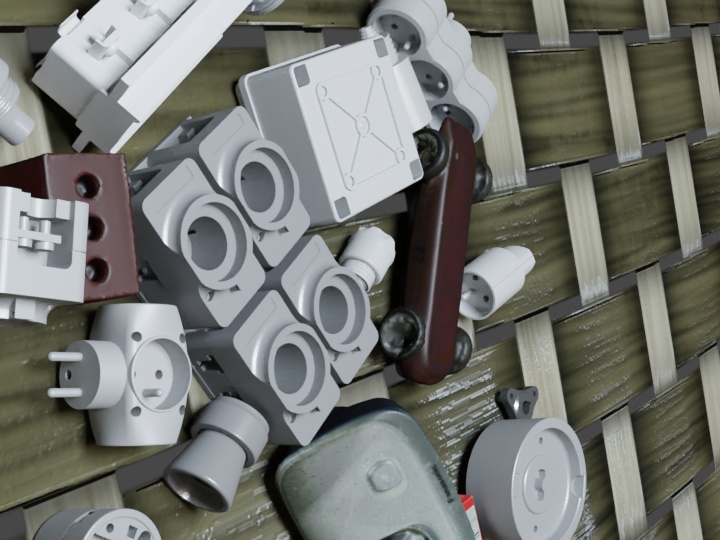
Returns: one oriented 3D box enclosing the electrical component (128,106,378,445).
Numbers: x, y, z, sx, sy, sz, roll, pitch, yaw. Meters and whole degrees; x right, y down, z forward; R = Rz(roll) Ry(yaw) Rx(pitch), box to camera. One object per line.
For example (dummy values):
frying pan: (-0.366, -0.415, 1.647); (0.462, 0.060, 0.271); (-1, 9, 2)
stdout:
electrical component: (-0.068, 0.007, 0.661); (0.105, 0.060, 0.186); (-54, 125, -39)

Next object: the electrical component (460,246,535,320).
electrical component: (0.112, 0.005, 0.888); (0.081, 0.043, 0.043); (-34, 111, -47)

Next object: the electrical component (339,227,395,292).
electrical component: (0.000, 0.000, 0.763); (0.035, 0.035, 0.061); (52, 52, -32)

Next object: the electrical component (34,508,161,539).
electrical component: (-0.140, 0.152, 0.566); (0.055, 0.047, 0.055); (9, 79, -49)

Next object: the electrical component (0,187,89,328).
electrical component: (-0.176, -0.003, 0.511); (0.050, 0.089, 0.055); (11, 77, -49)

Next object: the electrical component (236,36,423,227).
electrical component: (-0.018, -0.095, 0.736); (0.109, 0.056, 0.108); (-31, 109, -47)

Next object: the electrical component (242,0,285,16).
electrical component: (-0.071, -0.204, 0.670); (0.051, 0.080, 0.080); (13, 75, -43)

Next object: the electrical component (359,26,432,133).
electrical component: (0.019, -0.141, 0.796); (0.043, 0.043, 0.081); (-44, 118, -43)

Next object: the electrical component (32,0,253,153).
electrical component: (-0.123, -0.131, 0.609); (0.063, 0.079, 0.121); (41, 52, -12)

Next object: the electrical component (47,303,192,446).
electrical component: (-0.136, 0.057, 0.586); (0.079, 0.044, 0.077); (7, 80, -50)

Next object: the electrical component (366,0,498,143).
electrical component: (0.064, -0.172, 0.847); (0.138, 0.052, 0.073); (53, 49, -31)

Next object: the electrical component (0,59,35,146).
electrical component: (-0.192, -0.088, 0.539); (0.062, 0.043, 0.043); (45, 53, -38)

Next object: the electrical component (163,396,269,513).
electrical component: (-0.084, 0.109, 0.640); (0.045, 0.045, 0.055); (55, 47, -30)

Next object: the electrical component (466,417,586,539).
electrical component: (0.129, 0.172, 0.872); (0.108, 0.060, 0.108); (3, 86, -47)
